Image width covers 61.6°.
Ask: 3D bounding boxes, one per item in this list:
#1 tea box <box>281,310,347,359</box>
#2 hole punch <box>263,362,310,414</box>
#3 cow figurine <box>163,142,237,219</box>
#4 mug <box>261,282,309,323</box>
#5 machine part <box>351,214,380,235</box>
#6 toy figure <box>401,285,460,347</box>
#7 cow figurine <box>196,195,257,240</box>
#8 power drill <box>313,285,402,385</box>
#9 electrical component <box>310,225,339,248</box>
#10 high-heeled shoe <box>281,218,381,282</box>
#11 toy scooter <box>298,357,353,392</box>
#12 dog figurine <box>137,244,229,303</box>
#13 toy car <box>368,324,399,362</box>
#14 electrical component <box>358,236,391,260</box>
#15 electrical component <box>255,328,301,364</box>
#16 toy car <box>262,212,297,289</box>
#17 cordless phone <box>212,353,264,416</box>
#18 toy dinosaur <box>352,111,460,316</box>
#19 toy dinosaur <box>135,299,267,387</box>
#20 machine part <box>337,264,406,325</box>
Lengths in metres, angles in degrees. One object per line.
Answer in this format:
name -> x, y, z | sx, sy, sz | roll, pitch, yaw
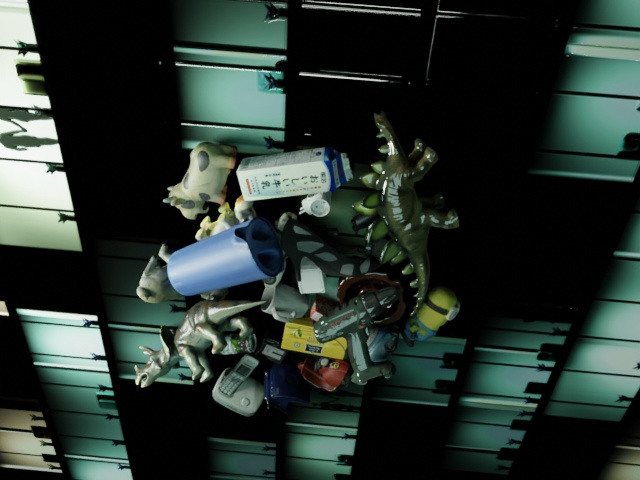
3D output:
tea box -> -0.010, 0.243, 1.402 | 0.170, 0.068, 0.098 | 10, 123, -3
hole punch -> -0.091, 0.402, 1.479 | 0.092, 0.142, 0.115 | -31, 130, 24
cow figurine -> -0.263, -0.125, 1.172 | 0.127, 0.085, 0.194 | 16, 125, -13
mug -> -0.081, 0.159, 1.335 | 0.107, 0.110, 0.080 | 19, 119, -24
machine part -> 0.133, -0.059, 1.209 | 0.139, 0.039, 0.084 | -28, 126, 10
toy figure -> 0.270, 0.190, 1.339 | 0.089, 0.082, 0.180 | 32, 122, -18
cow figurine -> -0.196, -0.036, 1.233 | 0.167, 0.068, 0.098 | -32, 121, 26
power drill -> 0.114, 0.233, 1.288 | 0.232, 0.086, 0.207 | -20, 107, 8
electrical component -> -0.003, -0.004, 1.267 | 0.094, 0.021, 0.063 | 0, 124, 4
high-heeled shoe -> 0.027, 0.014, 1.214 | 0.249, 0.086, 0.145 | -7, 95, -29
toy scooter -> 0.012, 0.356, 1.458 | 0.135, 0.075, 0.184 | 29, 147, -4
dog figurine -> -0.321, 0.113, 1.285 | 0.191, 0.172, 0.121 | 24, 133, -3
toy car -> 0.132, 0.276, 1.395 | 0.103, 0.109, 0.161 | 34, 112, 3
electrical component -> 0.147, 0.016, 1.254 | 0.102, 0.045, 0.078 | 17, 121, -7
electrical component -> -0.108, 0.295, 1.456 | 0.119, 0.048, 0.074 | 27, 122, -11
toy car -> -0.096, 0.027, 1.263 | 0.056, 0.073, 0.201 | 15, 123, -4
cordless phone -> -0.202, 0.396, 1.511 | 0.146, 0.089, 0.184 | 33, 115, -16
toy dinosaur -> 0.185, -0.046, 1.151 | 0.199, 0.105, 0.470 | -23, 112, 2
toy dinosaur -> -0.306, 0.232, 1.385 | 0.405, 0.131, 0.192 | -47, 72, 12
machine part -> 0.127, 0.134, 1.327 | 0.179, 0.056, 0.179 | 3, 122, 4
